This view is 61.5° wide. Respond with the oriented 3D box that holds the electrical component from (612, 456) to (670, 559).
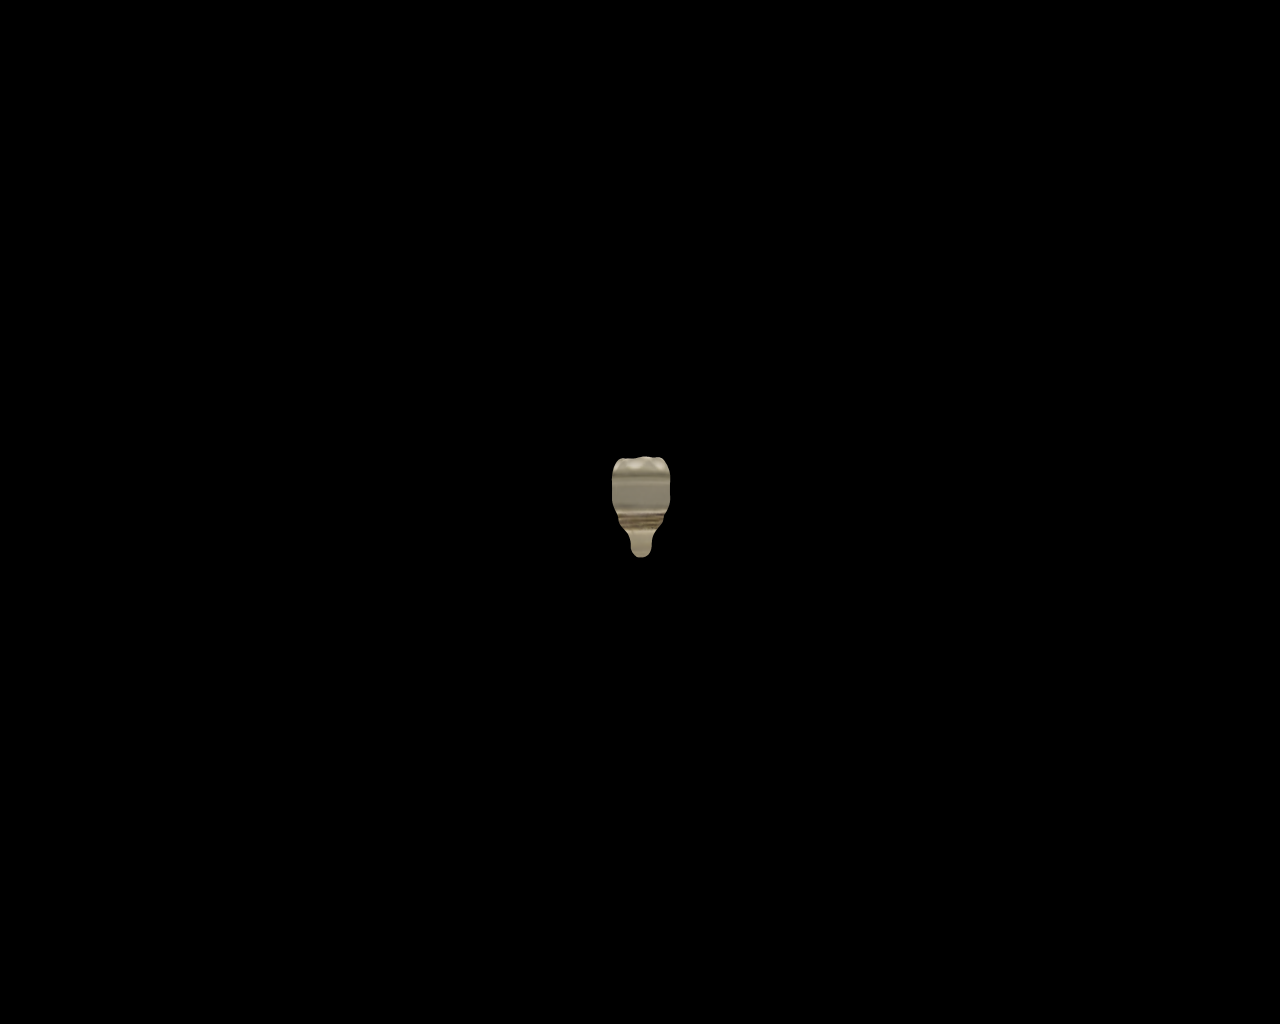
[{"bbox_3d":[0.001,-0.003,0.650,0.035,0.061,0.035,0,0,0],"label":"electrical component"}]
